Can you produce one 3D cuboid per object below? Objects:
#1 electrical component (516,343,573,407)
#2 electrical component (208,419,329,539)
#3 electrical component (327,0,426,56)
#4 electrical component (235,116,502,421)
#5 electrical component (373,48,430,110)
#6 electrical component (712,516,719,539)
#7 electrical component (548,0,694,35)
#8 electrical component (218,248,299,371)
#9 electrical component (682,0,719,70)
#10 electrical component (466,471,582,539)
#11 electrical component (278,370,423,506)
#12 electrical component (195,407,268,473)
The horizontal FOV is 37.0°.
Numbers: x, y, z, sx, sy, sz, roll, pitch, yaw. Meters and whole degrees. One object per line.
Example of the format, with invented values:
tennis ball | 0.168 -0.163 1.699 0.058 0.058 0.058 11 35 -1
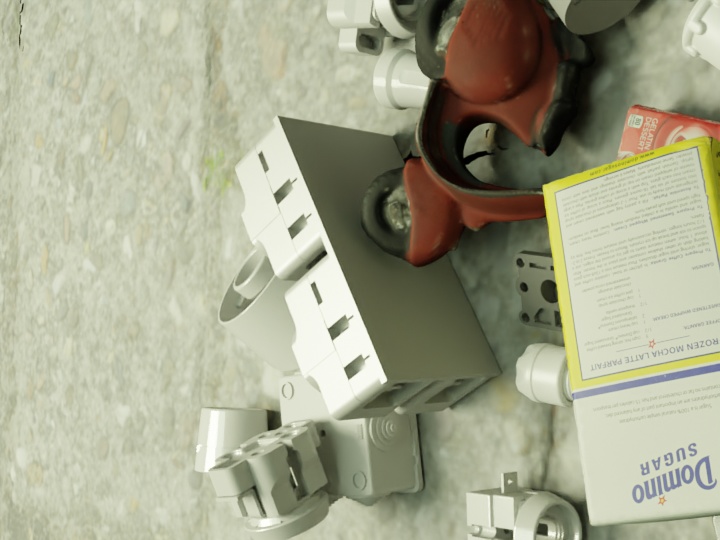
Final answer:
electrical component | 0.122 0.062 0.616 0.061 0.035 0.035 7 93 42
electrical component | -0.054 0.138 0.690 0.058 0.078 0.057 -15 97 45
electrical component | 0.018 -0.182 0.713 0.057 0.058 0.078 12 96 47
electrical component | 0.000 0.000 0.688 0.060 0.105 0.186 -41 61 36
electrical component | 0.038 -0.123 0.703 0.046 0.040 0.040 16 99 38
electrical component | 0.225 0.147 0.500 0.100 0.048 0.099 -23 72 41
electrical component | 0.163 -0.173 0.565 0.138 0.052 0.073 -41 60 26
electrical component | -0.053 0.015 0.760 0.099 0.064 0.099 -45 21 23
electrical component | 0.199 -0.116 0.543 0.062 0.048 0.048 47 120 27
electrical component | 0.096 0.153 0.630 0.055 0.048 0.066 -7 83 52
electrical component | -0.009 0.109 0.731 0.100 0.048 0.099 -13 80 44
electrical component | -0.096 0.128 0.813 0.055 0.055 0.047 -4 82 44
